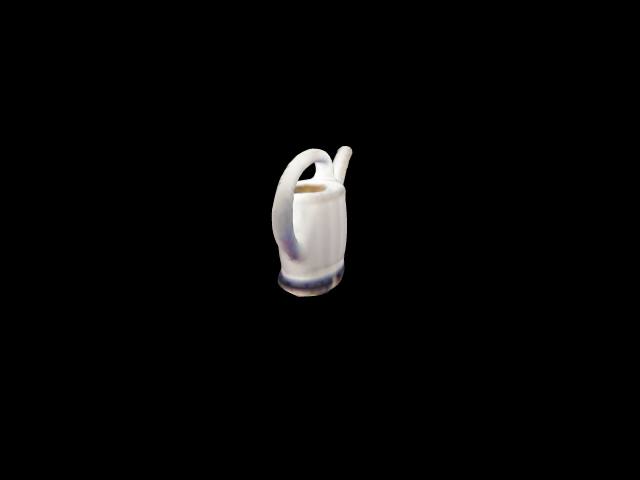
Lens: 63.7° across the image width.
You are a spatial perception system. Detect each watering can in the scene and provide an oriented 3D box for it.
[{"bbox_3d":[0.003,-0.043,0.850,0.104,0.221,0.352,5,17,18],"label":"watering can"}]
